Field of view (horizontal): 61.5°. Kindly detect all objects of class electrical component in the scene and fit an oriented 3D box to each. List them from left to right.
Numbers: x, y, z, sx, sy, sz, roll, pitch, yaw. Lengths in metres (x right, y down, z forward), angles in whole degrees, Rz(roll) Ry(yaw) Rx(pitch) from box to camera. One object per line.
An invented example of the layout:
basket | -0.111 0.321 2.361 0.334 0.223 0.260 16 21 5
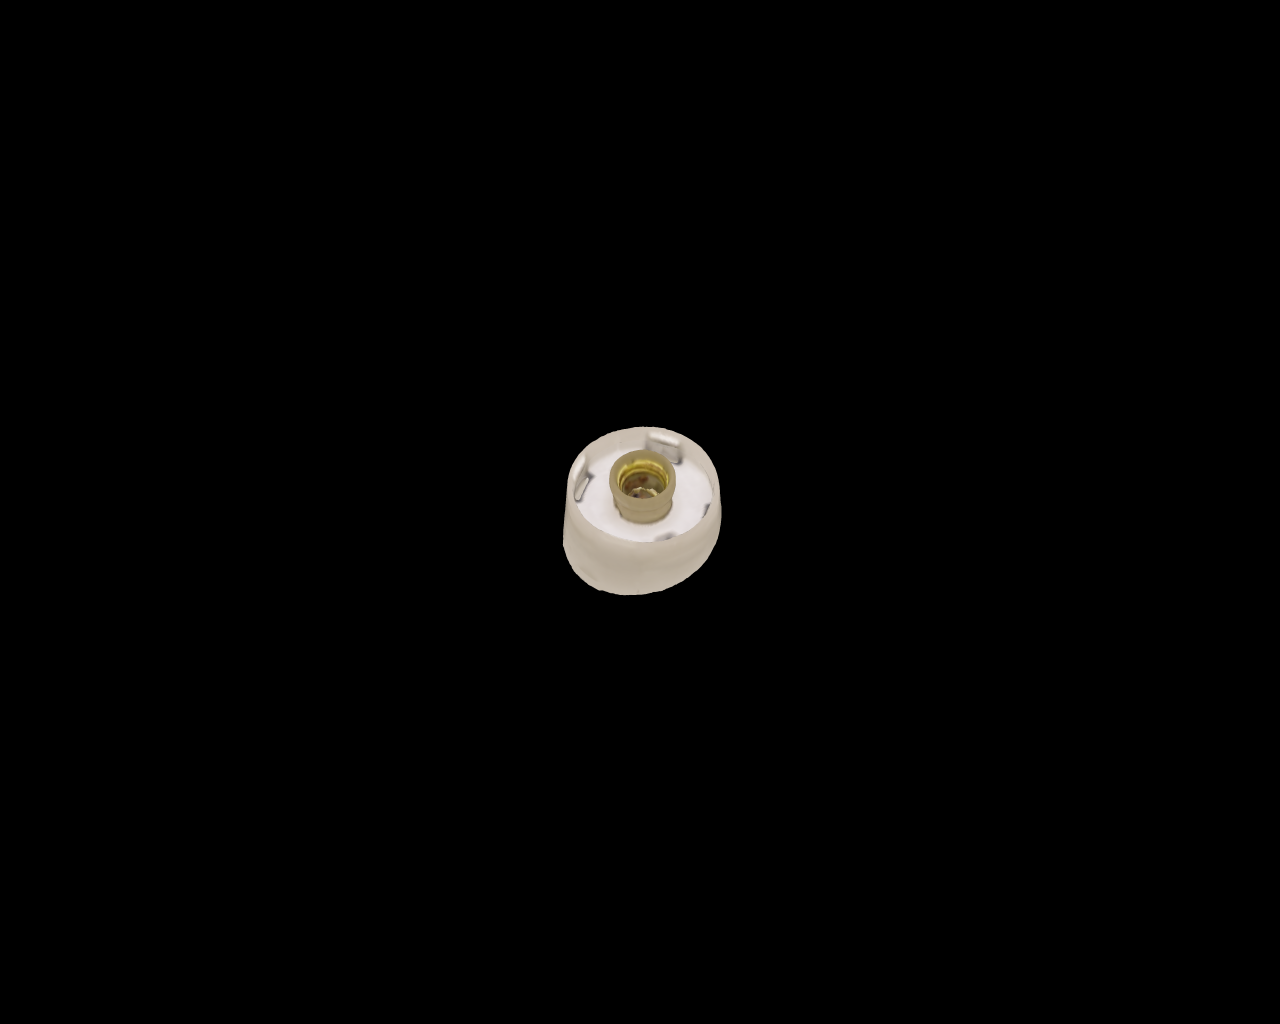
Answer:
electrical component | 0.001 -0.003 0.650 0.099 0.099 0.064 0 -38 0
